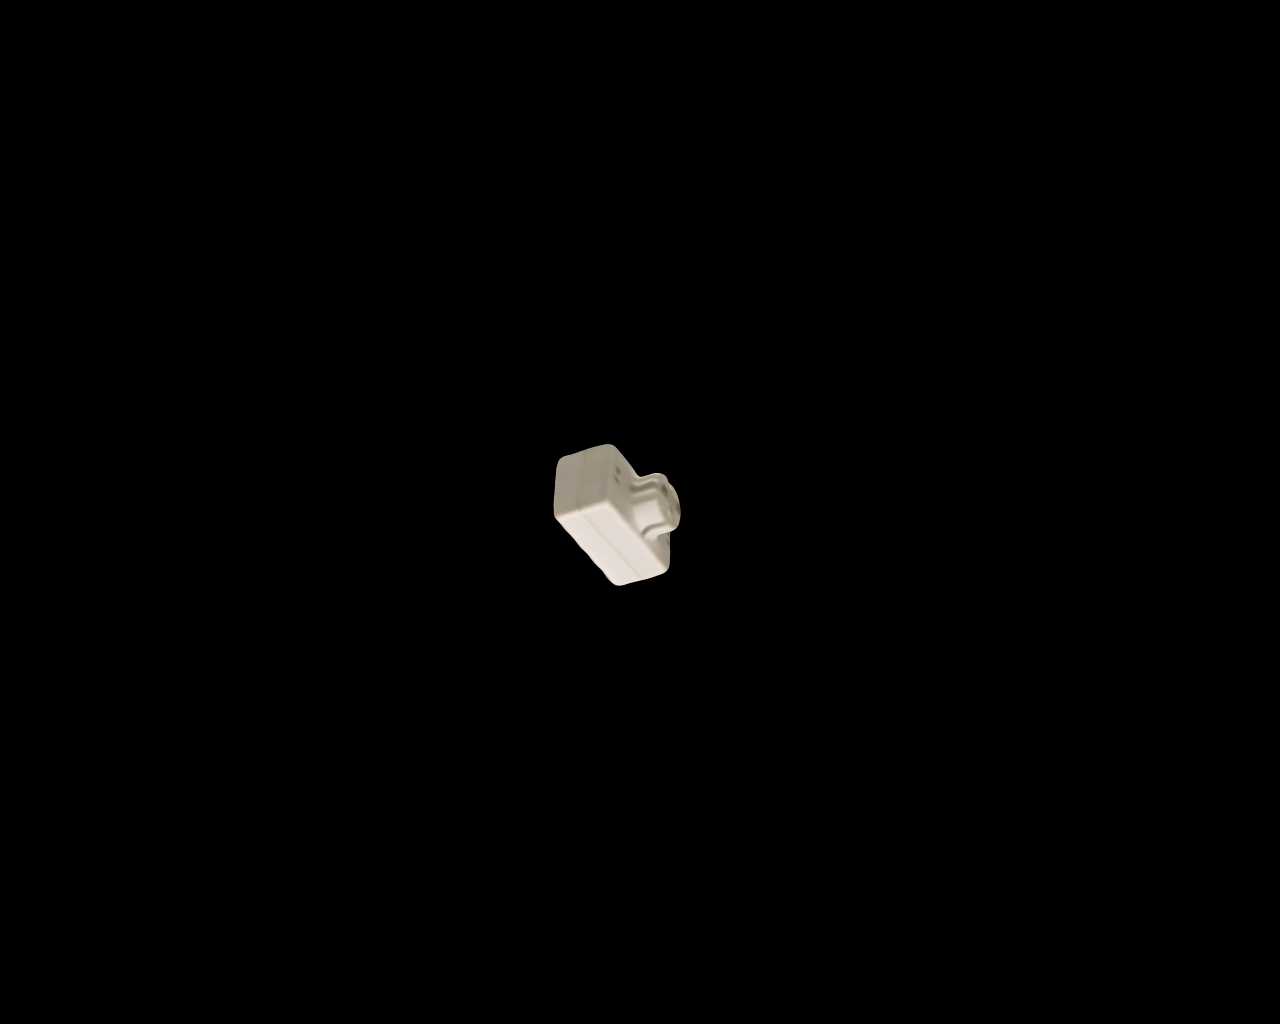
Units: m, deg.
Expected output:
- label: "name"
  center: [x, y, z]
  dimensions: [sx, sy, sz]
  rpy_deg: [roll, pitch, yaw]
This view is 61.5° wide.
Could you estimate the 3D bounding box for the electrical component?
- label: "electrical component"
  center: [0.001, -0.003, 0.650]
  dimensions: [0.075, 0.047, 0.083]
  rpy_deg: [-17, -41, 21]
